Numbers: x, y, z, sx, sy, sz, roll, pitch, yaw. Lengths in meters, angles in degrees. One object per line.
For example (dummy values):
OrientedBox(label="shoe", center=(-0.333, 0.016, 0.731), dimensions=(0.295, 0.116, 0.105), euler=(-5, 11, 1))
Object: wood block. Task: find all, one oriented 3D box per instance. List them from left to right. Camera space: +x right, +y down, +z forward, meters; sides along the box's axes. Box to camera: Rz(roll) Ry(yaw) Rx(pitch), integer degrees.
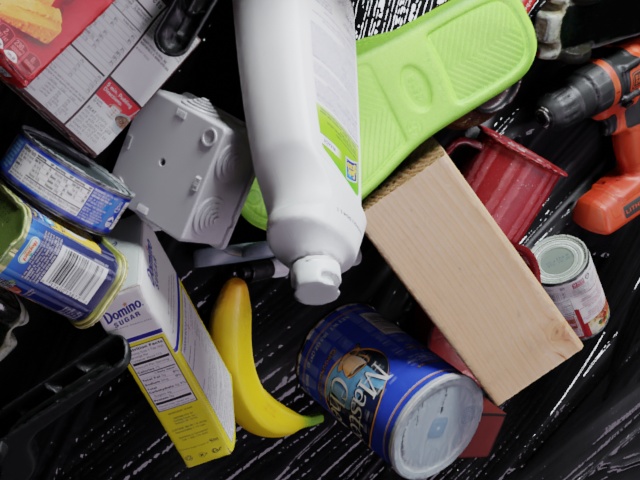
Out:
OrientedBox(label="wood block", center=(0.120, 0.023, 0.900), dimensions=(0.091, 0.090, 0.206), euler=(-36, 106, 7))

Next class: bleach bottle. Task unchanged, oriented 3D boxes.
OrientedBox(label="bleach bottle", center=(-0.013, -0.076, 0.706), dimensions=(0.068, 0.251, 0.102), euler=(-22, 143, 27))

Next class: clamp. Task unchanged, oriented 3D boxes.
OrientedBox(label="clamp", center=(-0.223, 0.133, 0.734), dimensions=(0.164, 0.036, 0.210), euler=(-3, 138, -27))
OrientedBox(label="clamp", center=(-0.048, -0.204, 0.676), dimensions=(0.039, 0.120, 0.171), euler=(31, 63, -16))

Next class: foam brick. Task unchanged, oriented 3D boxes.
OrientedBox(label="foam brick", center=(0.140, 0.181, 1.092), dimensions=(0.051, 0.078, 0.053), euler=(9, 107, -41))

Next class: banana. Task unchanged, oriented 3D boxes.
OrientedBox(label="banana", center=(-0.060, 0.115, 0.915), dimensions=(0.069, 0.037, 0.197), euler=(-43, 134, -19))

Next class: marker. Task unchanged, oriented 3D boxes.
OrientedBox(label="marker", center=(-0.016, 0.020, 0.908), dimensions=(0.120, 0.020, 0.020), euler=(-8, 119, -37))

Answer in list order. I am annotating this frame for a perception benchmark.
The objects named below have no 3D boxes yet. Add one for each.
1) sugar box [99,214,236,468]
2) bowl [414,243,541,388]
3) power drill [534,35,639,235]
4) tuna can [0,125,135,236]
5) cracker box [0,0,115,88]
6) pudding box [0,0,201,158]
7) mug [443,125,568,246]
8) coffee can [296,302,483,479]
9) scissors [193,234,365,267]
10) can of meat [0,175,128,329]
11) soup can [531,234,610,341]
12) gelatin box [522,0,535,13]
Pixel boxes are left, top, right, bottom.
OrientedBox(label="sugar box", center=(-0.115, 0.076, 0.793), dimensions=(0.048, 0.093, 0.176), euler=(-21, 124, 7))
OrientedBox(label="bowl", center=(0.142, 0.068, 1.039), dimensions=(0.161, 0.055, 0.162), euler=(-22, 126, -34))
OrientedBox(label="power drill", center=(0.288, -0.101, 1.065), dimensions=(0.184, 0.057, 0.187), euler=(-30, 130, -24))
OrientedBox(label="tuna can", center=(-0.166, -0.039, 0.700), dimensions=(0.086, 0.086, 0.034), euler=(30, 94, -46))
OrientedBox(label="cracker box", center=(-0.154, -0.217, 0.596), dimensions=(0.213, 0.072, 0.164), euler=(-46, 122, -8))
OrientedBox(label="pudding box", center=(-0.146, -0.124, 0.702), dimensions=(0.113, 0.039, 0.090), euler=(-51, 133, -8))
OrientedBox(label="mug", center=(0.154, -0.052, 0.966), dimensions=(0.117, 0.093, 0.081), euler=(23, 104, -26))
OrientedBox(label="coffee can", center=(0.060, 0.132, 0.950), dimensions=(0.102, 0.140, 0.103), euler=(-20, 126, -31))
OrientedBox(label="scissors", center=(-0.006, 0.001, 0.864), dimensions=(0.201, 0.096, 0.016), euler=(-9, 91, -33))
OrientedBox(label="can of meat", center=(-0.187, 0.004, 0.697), dimensions=(0.083, 0.102, 0.057), euler=(35, 90, -44))
OrientedBox(label="soup can", center=(0.261, 0.051, 1.124), dimensions=(0.068, 0.069, 0.102), euler=(-43, 134, -12))
OrientedBox(label="gelatin box", center=(0.167, -0.240, 0.902), dimensions=(0.073, 0.030, 0.089), euler=(30, 94, -46))
